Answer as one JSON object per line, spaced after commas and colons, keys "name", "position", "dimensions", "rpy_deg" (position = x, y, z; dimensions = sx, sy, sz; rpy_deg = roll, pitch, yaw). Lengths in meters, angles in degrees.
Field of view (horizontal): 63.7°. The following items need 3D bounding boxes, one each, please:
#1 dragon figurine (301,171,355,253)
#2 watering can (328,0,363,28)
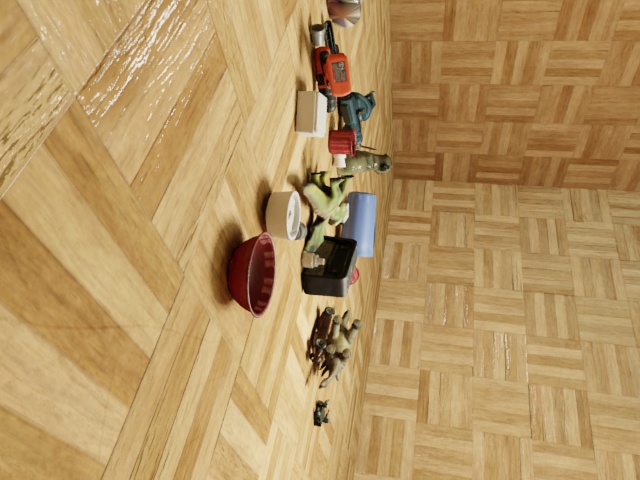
{"name": "dragon figurine", "position": [0.004, -0.074, 1.475], "dimensions": [0.414, 0.122, 0.240], "rpy_deg": [-30, 131, -65]}
{"name": "watering can", "position": [0.079, -0.793, 1.538], "dimensions": [0.341, 0.104, 0.228], "rpy_deg": [68, 30, -65]}
